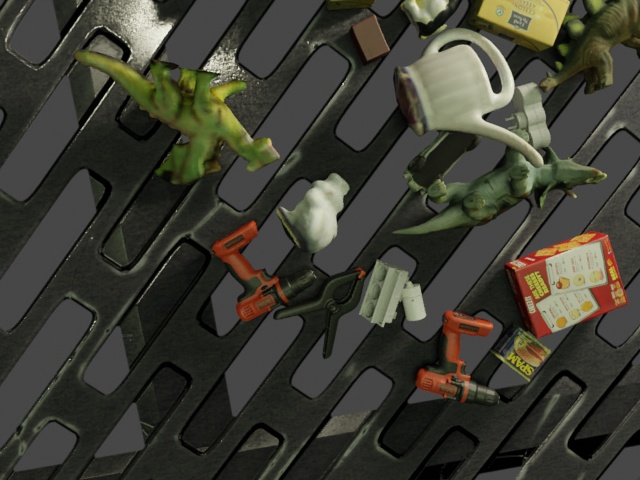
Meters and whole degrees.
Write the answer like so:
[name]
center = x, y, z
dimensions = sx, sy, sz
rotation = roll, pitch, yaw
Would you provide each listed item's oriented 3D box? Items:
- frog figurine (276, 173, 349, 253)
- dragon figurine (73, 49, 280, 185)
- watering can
[frog figurine]
center = 0.003, -0.053, 1.050
dimensions = 0.160, 0.125, 0.134
rotation = -32, 132, -7
[dragon figurine]
center = -0.278, -0.224, 1.020
dimensions = 0.410, 0.124, 0.240
rotation = 9, 105, -3
[watering can]
center = 0.273, -0.264, 1.000
dimensions = 0.224, 0.102, 0.354
rotation = -18, 67, 7
